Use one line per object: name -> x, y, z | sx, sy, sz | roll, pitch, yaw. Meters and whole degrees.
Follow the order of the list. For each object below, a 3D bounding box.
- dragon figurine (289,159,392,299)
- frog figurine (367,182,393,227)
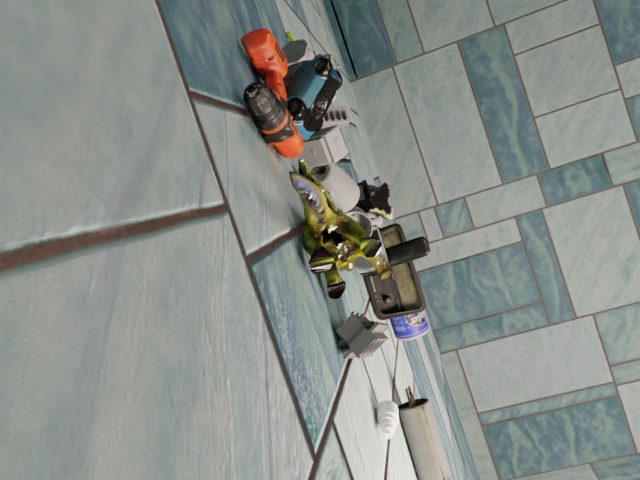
dragon figurine -> 0.003, -0.045, 0.897 | 0.248, 0.122, 0.401 | 60, -1, 43
frog figurine -> 0.151, -0.095, 1.595 | 0.138, 0.124, 0.157 | 65, -25, 7
